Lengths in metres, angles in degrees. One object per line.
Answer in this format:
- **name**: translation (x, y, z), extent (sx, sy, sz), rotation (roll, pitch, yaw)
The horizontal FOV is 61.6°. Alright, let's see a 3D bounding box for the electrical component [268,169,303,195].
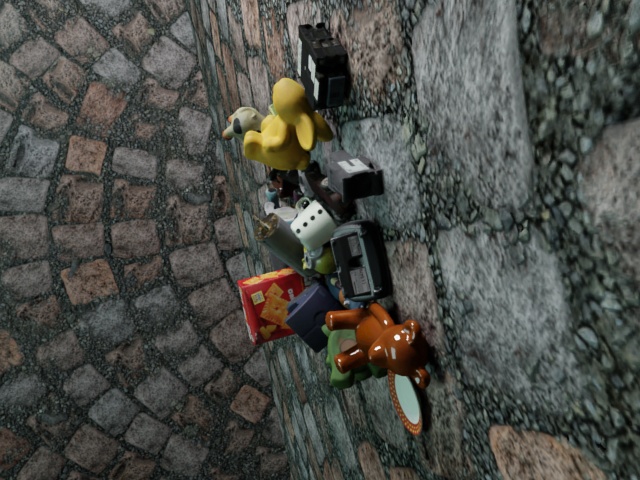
- **electrical component**: translation (-0.073, -0.145, 1.299), extent (0.078, 0.102, 0.045), rotation (-139, 74, -80)

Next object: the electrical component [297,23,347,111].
- **electrical component**: translation (0.004, -0.298, 0.948), extent (0.114, 0.058, 0.134), rotation (94, 157, -54)

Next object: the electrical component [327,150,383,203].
- **electrical component**: translation (0.049, -0.110, 0.907), extent (0.119, 0.075, 0.047), rotation (-133, 33, -55)

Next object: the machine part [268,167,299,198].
- **machine part**: translation (-0.101, -0.199, 1.432), extent (0.179, 0.056, 0.179), rotation (169, 90, -75)

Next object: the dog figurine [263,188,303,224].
- **dog figurine**: translation (-0.078, -0.018, 1.388), extent (0.192, 0.109, 0.219), rotation (-92, -3, -49)

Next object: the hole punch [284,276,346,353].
- **hole punch**: translation (-0.005, 0.165, 1.159), extent (0.142, 0.116, 0.092), rotation (47, -163, -11)

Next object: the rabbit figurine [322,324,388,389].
- **rabbit figurine**: translation (0.062, 0.227, 1.081), extent (0.159, 0.121, 0.170), rotation (61, 175, 27)

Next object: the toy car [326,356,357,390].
- **toy car**: translation (0.054, 0.301, 1.248), extent (0.201, 0.056, 0.073), rotation (78, 167, -71)

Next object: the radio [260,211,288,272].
- **radio**: translation (-0.109, 0.019, 1.558), extent (0.131, 0.073, 0.229), rotation (52, -158, -85)

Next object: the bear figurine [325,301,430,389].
- **bear figurine**: translation (0.096, 0.177, 0.886), extent (0.196, 0.132, 0.120), rotation (-146, 43, -78)

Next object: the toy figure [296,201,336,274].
- **toy figure**: translation (-0.001, -0.006, 1.181), extent (0.180, 0.089, 0.082), rotation (-106, 15, -45)

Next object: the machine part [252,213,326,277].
- **machine part**: translation (-0.069, 0.014, 1.241), extent (0.243, 0.079, 0.079), rotation (39, -170, -35)

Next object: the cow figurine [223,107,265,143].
- **cow figurine**: translation (-0.114, -0.237, 1.242), extent (0.127, 0.195, 0.085), rotation (-25, 38, 56)

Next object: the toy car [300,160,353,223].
- **toy car**: translation (0.015, -0.105, 1.086), extent (0.089, 0.053, 0.202), rotation (61, 175, -27)

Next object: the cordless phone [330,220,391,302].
- **cordless phone**: translation (0.066, 0.038, 1.006), extent (0.184, 0.089, 0.146), rotation (-157, 54, -86)

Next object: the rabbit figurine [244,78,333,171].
- **rabbit figurine**: translation (-0.062, -0.222, 1.047), extent (0.163, 0.122, 0.173), rotation (31, 130, 21)

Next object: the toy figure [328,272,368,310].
- **toy figure**: translation (0.058, 0.108, 1.089), extent (0.155, 0.064, 0.057), rotation (-140, 62, -66)

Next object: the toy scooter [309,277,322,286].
- **toy scooter**: translation (0.014, 0.151, 1.271), extent (0.184, 0.075, 0.135), rotation (-122, 23, -44)
